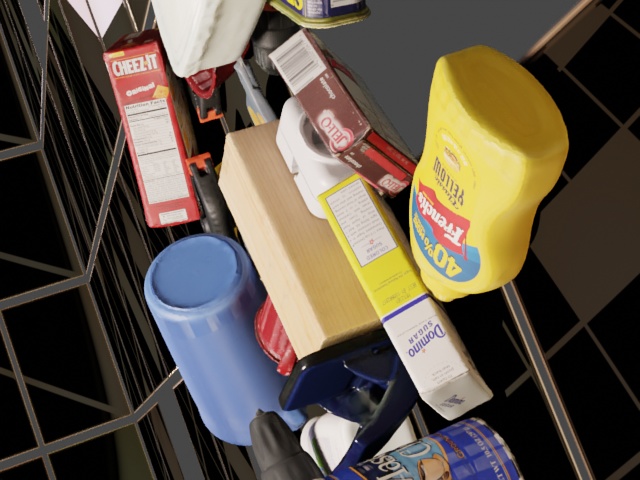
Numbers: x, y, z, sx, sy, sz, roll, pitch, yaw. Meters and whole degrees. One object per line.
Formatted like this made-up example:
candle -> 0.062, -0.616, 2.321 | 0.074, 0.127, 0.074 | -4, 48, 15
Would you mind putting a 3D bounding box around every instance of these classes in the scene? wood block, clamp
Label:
wood block -> -0.006, 0.001, 0.926 | 0.206, 0.090, 0.090 | 64, 159, 23
clamp -> -0.153, -0.239, 1.204 | 0.165, 0.036, 0.210 | -154, 49, -65
clamp -> -0.110, -0.011, 1.192 | 0.120, 0.039, 0.171 | 45, 157, 52

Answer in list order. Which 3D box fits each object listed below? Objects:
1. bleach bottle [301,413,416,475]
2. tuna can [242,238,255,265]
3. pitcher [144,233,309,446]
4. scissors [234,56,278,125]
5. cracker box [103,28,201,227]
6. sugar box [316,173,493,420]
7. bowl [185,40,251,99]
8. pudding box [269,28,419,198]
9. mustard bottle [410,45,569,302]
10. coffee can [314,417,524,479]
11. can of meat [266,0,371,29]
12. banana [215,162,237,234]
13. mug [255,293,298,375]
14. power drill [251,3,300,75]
bleach bottle -> 0.026, 0.207, 1.067 | 0.251, 0.068, 0.102 | 158, 93, -73
tuna can -> -0.058, -0.010, 1.148 | 0.086, 0.033, 0.086 | 72, 161, 0
pitcher -> -0.105, 0.100, 1.126 | 0.243, 0.149, 0.145 | 71, -166, -50
scissors -> -0.072, -0.155, 1.020 | 0.201, 0.016, 0.096 | 63, 172, -16
cracker box -> -0.194, -0.138, 1.285 | 0.164, 0.072, 0.214 | -100, -2, -73
sugar box -> 0.063, 0.043, 0.794 | 0.176, 0.048, 0.093 | 65, -171, 27
bowl -> -0.111, -0.226, 1.069 | 0.162, 0.055, 0.162 | 162, 90, -71
pudding box -> 0.020, -0.092, 0.783 | 0.090, 0.039, 0.113 | 32, -155, -55
mustard bottle -> 0.095, -0.022, 0.673 | 0.096, 0.058, 0.192 | 56, 156, 31
coffee can -> 0.074, 0.207, 0.809 | 0.103, 0.140, 0.103 | 162, 90, -71
can of meat -> -0.006, -0.213, 0.788 | 0.102, 0.057, 0.084 | -133, 33, -52
banana -> -0.109, -0.043, 1.264 | 0.070, 0.037, 0.198 | 44, 151, 25
mug -> -0.014, 0.071, 0.990 | 0.093, 0.117, 0.082 | 23, 142, 4
power drill -> -0.068, -0.257, 0.925 | 0.188, 0.057, 0.184 | 52, 151, 42
